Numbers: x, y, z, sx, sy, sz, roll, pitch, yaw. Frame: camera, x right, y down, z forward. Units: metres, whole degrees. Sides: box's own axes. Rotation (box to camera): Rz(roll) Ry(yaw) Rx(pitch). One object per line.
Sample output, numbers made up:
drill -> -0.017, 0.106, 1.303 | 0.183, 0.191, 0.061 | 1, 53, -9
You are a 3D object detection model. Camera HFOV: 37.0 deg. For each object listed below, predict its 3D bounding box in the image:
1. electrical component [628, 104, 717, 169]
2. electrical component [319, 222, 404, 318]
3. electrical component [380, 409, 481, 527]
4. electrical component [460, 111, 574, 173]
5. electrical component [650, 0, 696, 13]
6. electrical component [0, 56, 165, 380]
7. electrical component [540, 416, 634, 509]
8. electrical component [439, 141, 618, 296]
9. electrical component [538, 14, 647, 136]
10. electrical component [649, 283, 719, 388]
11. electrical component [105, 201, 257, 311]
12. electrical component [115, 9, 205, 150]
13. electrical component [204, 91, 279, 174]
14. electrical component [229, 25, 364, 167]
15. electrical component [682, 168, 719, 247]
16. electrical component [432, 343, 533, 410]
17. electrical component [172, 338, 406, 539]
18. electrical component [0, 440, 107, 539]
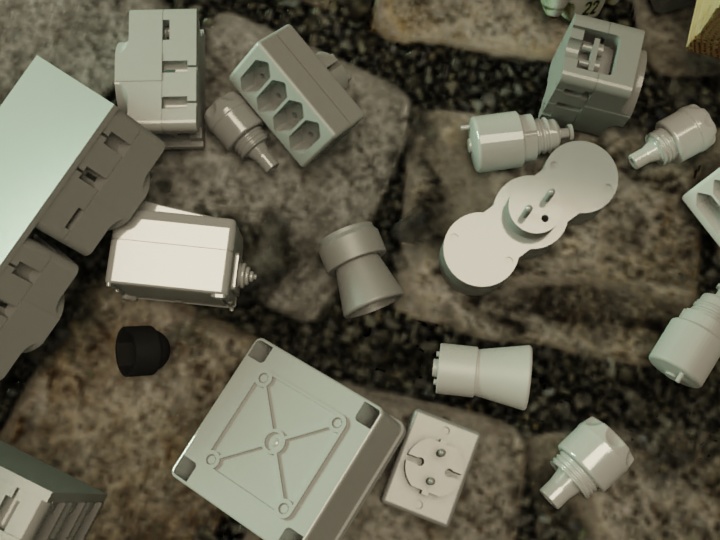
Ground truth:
electrical component -> 0.221, -0.091, 0.768 | 0.061, 0.035, 0.035 | -29, 81, -4
electrical component -> 0.000, 0.000, 0.741 | 0.045, 0.045, 0.055 | -21, 80, -5
electrical component -> 0.047, 0.128, 0.700 | 0.047, 0.076, 0.065 | 21, 79, 3
electrical component -> 0.112, -0.093, 0.763 | 0.078, 0.040, 0.040 | -8, 79, -3
electrical component -> 0.254, -0.228, 0.783 | 0.089, 0.055, 0.050 | -17, 80, -4
electrical component -> -0.220, -0.034, 0.704 | 0.105, 0.060, 0.186 | 33, 87, 40
electrical component -> 0.148, 0.132, 0.718 | 0.062, 0.043, 0.043 | -42, 82, -6
electrical component -> 0.117, -0.039, 0.735 | 0.138, 0.073, 0.052 | -36, 82, -7
electrical component -> 0.163, -0.132, 0.746 | 0.056, 0.089, 0.050 | 14, 79, 2
electrical component -> 0.232, 0.044, 0.738 | 0.040, 0.040, 0.078 | 33, 80, 5
electrical component -> -0.117, -0.009, 0.732 | 0.096, 0.061, 0.061 | 6, 79, 0
electrical component -> -0.141, -0.134, 0.761 | 0.056, 0.050, 0.089 | -1, 78, -1
electrical component -> -0.081, -0.095, 0.763 | 0.035, 0.035, 0.061 | -39, 84, -8
electrical component -> -0.034, -0.130, 0.762 | 0.083, 0.047, 0.076 | 50, 48, -3
electrical component -> 0.279, -0.062, 0.751 | 0.077, 0.065, 0.047 | -30, 80, -36
electrical component -> 0.082, 0.070, 0.731 | 0.065, 0.044, 0.044 | 6, 79, 5
electrical component -> -0.045, 0.117, 0.694 | 0.109, 0.056, 0.108 | 27, 79, 27
electrical component -> -0.222, 0.145, 0.655 | 0.089, 0.150, 0.061 | 26, 78, 4
